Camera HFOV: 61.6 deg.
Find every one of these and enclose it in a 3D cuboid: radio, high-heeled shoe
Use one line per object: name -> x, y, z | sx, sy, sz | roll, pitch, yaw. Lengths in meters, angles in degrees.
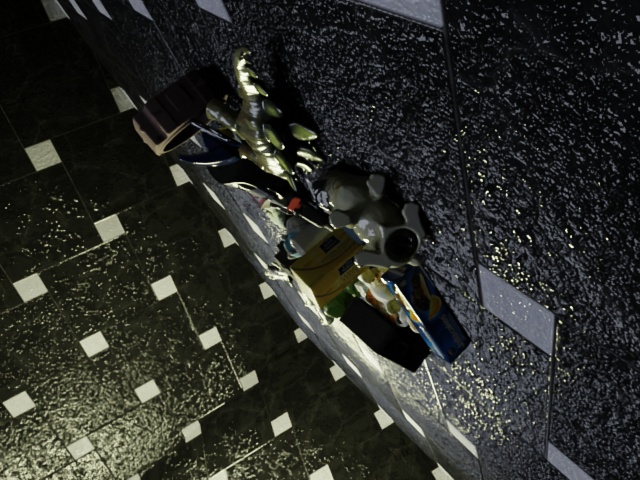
radio -> 0.154, 0.221, 1.229 | 0.131, 0.073, 0.229 | 37, -179, 42
high-heeled shoe -> -0.144, -0.140, 1.235 | 0.249, 0.086, 0.145 | 30, -172, 30

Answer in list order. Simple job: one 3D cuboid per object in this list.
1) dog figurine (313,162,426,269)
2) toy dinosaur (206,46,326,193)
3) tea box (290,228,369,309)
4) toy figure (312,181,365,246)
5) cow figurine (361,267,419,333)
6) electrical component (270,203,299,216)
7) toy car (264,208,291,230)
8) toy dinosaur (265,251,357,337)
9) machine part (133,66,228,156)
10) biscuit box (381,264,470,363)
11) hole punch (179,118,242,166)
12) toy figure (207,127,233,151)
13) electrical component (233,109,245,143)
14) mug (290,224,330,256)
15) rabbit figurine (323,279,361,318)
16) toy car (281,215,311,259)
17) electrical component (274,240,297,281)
dog figurine -> 0.077, -0.039, 0.853 | 0.172, 0.121, 0.191 | 57, -179, -16
toy dinosaur -> -0.090, -0.196, 0.933 | 0.199, 0.105, 0.470 | 36, 173, 23
tea box -> 0.035, 0.038, 1.012 | 0.068, 0.169, 0.098 | 45, 168, 29
toy figure -> 0.044, -0.055, 0.967 | 0.155, 0.064, 0.058 | 49, -154, 24
cow figurine -> 0.152, 0.118, 1.074 | 0.167, 0.068, 0.098 | 51, 174, 11
electrical component -> -0.070, -0.075, 1.272 | 0.094, 0.021, 0.063 | 5, -165, -33
toy car -> -0.131, -0.091, 1.446 | 0.074, 0.056, 0.201 | 40, 172, 37
toy dinosaur -> 0.003, 0.145, 1.602 | 0.405, 0.131, 0.192 | 30, 158, 41
machine part -> -0.305, -0.280, 1.189 | 0.087, 0.201, 0.201 | 52, 168, -10
biscuit box -> 0.194, 0.129, 0.975 | 0.202, 0.059, 0.063 | 54, 168, -18
hole punch -> -0.223, -0.185, 1.110 | 0.116, 0.092, 0.142 | 23, -178, -3
toy figure -> -0.249, -0.241, 1.374 | 0.082, 0.089, 0.180 | 50, 167, -26
electrical component -> -0.165, -0.245, 1.162 | 0.075, 0.048, 0.119 | 44, 166, 22
mug -> -0.002, -0.004, 1.169 | 0.080, 0.107, 0.110 | 56, 171, -19
rabbit figurine -> 0.014, 0.086, 1.372 | 0.170, 0.121, 0.159 | 39, -165, -22
toy car -> -0.038, -0.014, 1.315 | 0.161, 0.109, 0.102 | -96, -9, -87
electrical component -> -0.059, 0.046, 1.503 | 0.134, 0.115, 0.058 | 42, 164, 24
